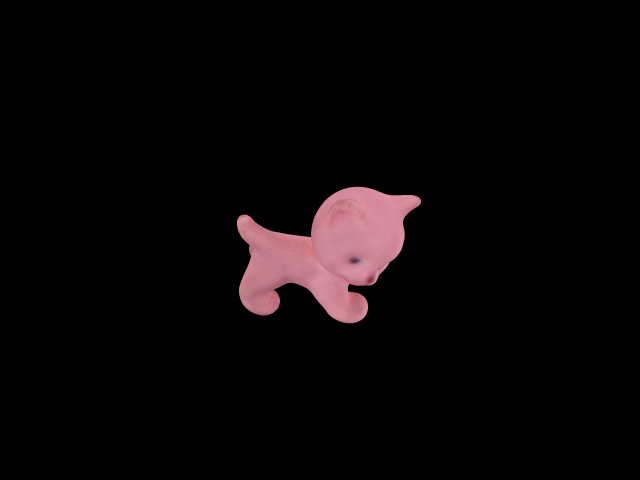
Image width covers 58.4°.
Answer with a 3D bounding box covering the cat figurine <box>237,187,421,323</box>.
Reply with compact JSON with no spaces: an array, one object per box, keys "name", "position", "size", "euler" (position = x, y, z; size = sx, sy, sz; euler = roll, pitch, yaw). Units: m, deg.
[{"name":"cat figurine","position":[0.004,0.001,0.400],"size":[0.127,0.118,0.067],"euler":[3,54,2]}]
